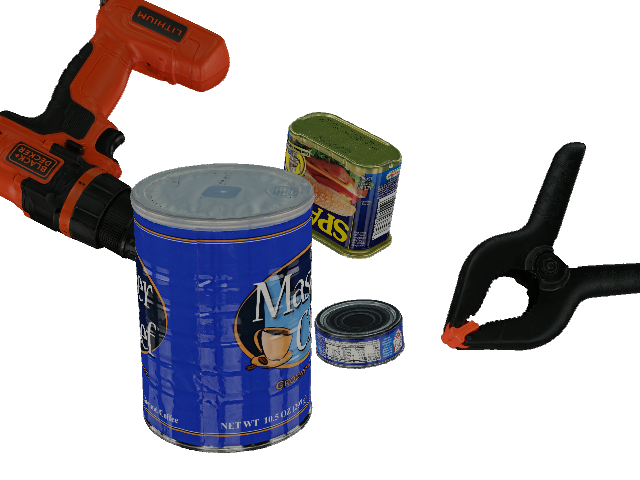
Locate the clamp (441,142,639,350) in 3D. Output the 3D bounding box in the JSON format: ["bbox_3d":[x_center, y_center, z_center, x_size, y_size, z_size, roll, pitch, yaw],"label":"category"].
[{"bbox_3d":[0.160,0.025,0.717,0.120,0.171,0.039,43,-14,13],"label":"clamp"}]

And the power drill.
[{"bbox_3d":[-0.143,-0.083,0.768,0.184,0.187,0.057,27,-29,9],"label":"power drill"}]

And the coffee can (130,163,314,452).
[{"bbox_3d":[-0.055,0.036,0.621,0.103,0.140,0.103,0,20,0],"label":"coffee can"}]

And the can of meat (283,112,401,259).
[{"bbox_3d":[0.015,-0.047,0.870,0.102,0.084,0.057,31,39,31],"label":"can of meat"}]

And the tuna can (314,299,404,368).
[{"bbox_3d":[0.037,0.088,1.023,0.086,0.034,0.086,-4,21,1],"label":"tuna can"}]
